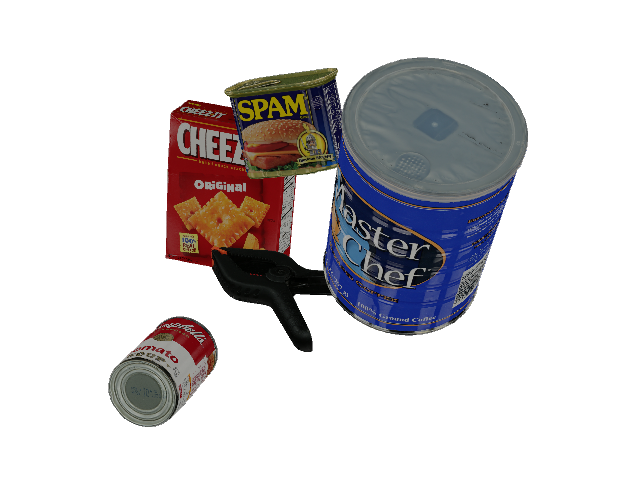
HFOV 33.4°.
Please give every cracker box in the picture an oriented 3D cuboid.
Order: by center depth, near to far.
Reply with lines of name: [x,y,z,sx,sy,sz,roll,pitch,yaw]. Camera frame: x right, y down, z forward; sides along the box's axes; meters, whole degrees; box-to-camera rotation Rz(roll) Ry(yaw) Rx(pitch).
cracker box: [-0.120,-0.066,1.434,0.164,0.214,0.072,11,26,13]

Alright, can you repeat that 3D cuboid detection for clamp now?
clamp: [-0.045,0.055,1.186,0.210,0.036,0.164,17,31,25]

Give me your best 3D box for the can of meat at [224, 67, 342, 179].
can of meat: [-0.028,-0.105,0.964,0.102,0.084,0.057,-3,19,26]

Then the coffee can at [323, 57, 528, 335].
coffee can: [0.058,-0.023,0.637,0.102,0.103,0.140,0,-36,-5]

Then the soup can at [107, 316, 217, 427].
soup can: [-0.144,0.119,0.979,0.068,0.068,0.102,0,17,16]
